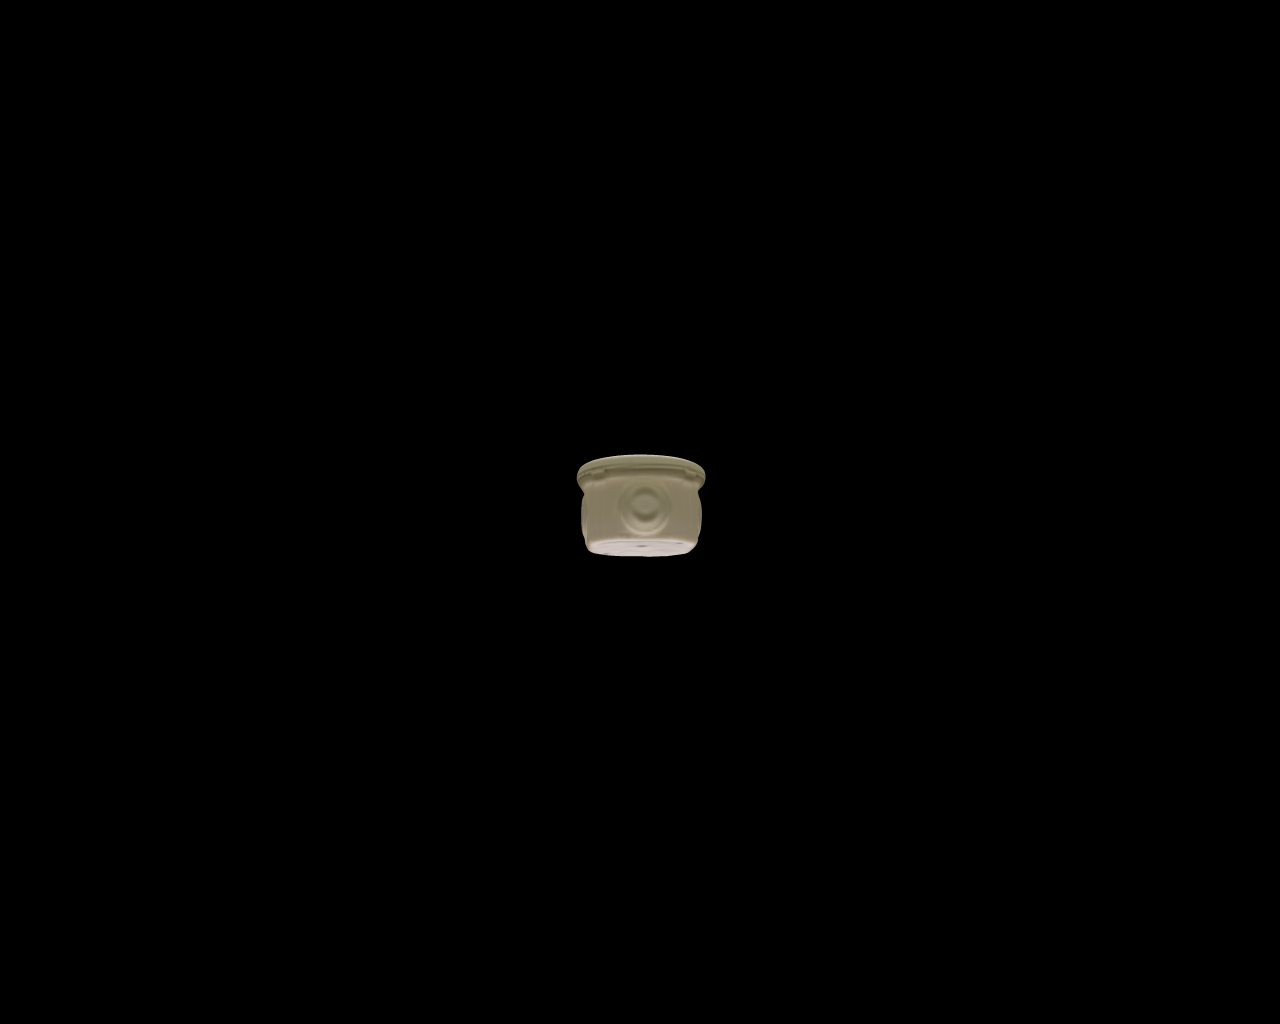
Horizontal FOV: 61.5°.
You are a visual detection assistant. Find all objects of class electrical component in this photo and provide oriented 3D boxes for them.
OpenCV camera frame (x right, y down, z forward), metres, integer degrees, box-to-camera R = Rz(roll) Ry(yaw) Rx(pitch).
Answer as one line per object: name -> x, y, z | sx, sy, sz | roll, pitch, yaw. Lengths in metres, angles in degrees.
electrical component -> 0.001, -0.003, 0.650 | 0.080, 0.051, 0.080 | 0, -11, 0
